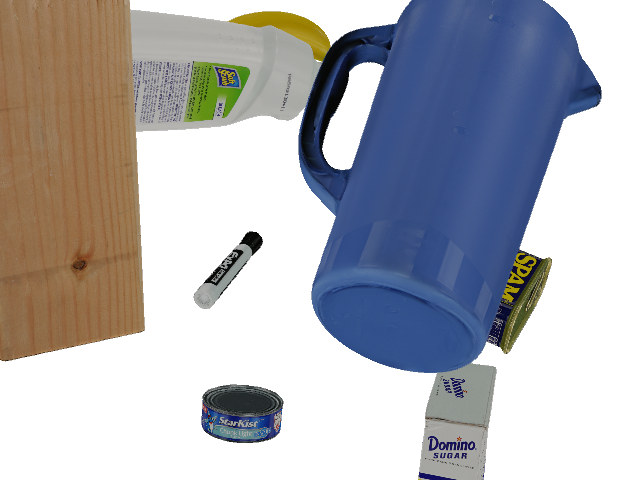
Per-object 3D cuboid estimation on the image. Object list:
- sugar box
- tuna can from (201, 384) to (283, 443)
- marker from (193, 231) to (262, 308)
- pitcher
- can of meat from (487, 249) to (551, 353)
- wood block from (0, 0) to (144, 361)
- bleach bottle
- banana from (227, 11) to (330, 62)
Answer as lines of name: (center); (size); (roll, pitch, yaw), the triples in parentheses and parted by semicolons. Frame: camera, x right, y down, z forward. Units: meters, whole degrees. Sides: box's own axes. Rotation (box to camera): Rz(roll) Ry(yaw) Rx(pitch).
sugar box: (0.086, 0.179, 0.722); (0.048, 0.176, 0.093); (6, 18, 11)
tuna can: (-0.083, 0.183, 1.128); (0.086, 0.034, 0.086); (5, 12, -1)
marker: (-0.081, 0.024, 0.973); (0.020, 0.020, 0.121); (0, 27, 22)
pitcher: (0.070, -0.044, 0.690); (0.145, 0.242, 0.149); (41, -37, -27)
can of meat: (0.152, 0.043, 0.970); (0.084, 0.057, 0.102); (23, 44, 19)
wood block: (-0.161, -0.048, 0.615); (0.090, 0.206, 0.090); (-11, 26, -27)
bleach bottle: (-0.108, -0.121, 0.804); (0.250, 0.068, 0.103); (2, -40, -15)
banana: (-0.050, -0.195, 1.045); (0.197, 0.070, 0.037); (-11, -34, -46)
